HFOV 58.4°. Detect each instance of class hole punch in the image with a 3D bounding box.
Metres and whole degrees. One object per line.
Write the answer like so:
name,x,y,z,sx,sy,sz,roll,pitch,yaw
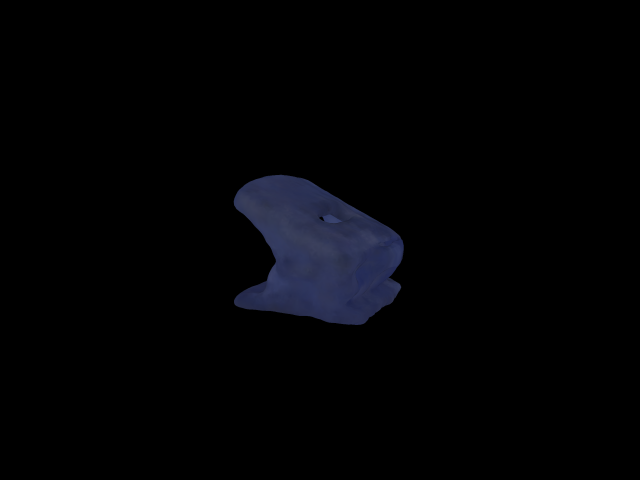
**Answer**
hole punch,0.004,0.001,0.400,0.100,0.091,0.109,5,11,24
